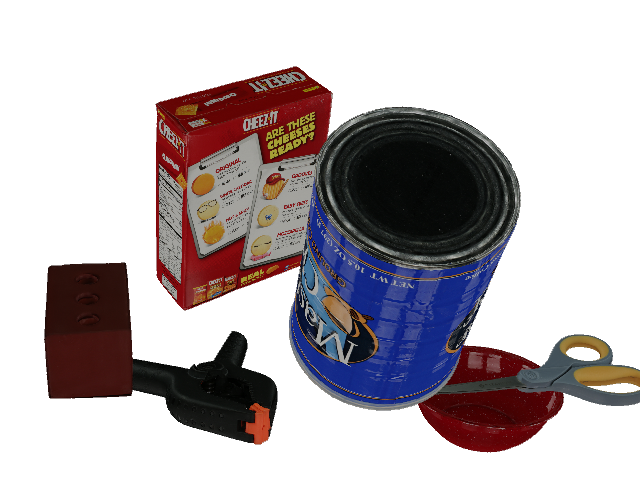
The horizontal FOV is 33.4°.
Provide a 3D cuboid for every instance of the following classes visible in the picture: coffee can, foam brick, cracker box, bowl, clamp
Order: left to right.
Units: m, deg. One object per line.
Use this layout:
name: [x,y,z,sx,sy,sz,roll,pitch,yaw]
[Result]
foam brick: [-0.148,0.057,0.683,0.053,0.051,0.078,-2,32,-12]
clamp: [-0.092,0.123,0.927,0.164,0.036,0.210,-9,17,-37]
cracker box: [-0.081,-0.052,1.067,0.163,0.214,0.072,-20,45,-30]
coffee can: [0.040,0.013,0.574,0.102,0.103,0.140,0,-37,-8]
bowl: [0.167,0.171,1.107,0.162,0.055,0.162,3,24,-2]

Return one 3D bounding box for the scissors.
scissors: [0.178,0.107,0.901,0.201,0.016,0.096,5,29,-7]
